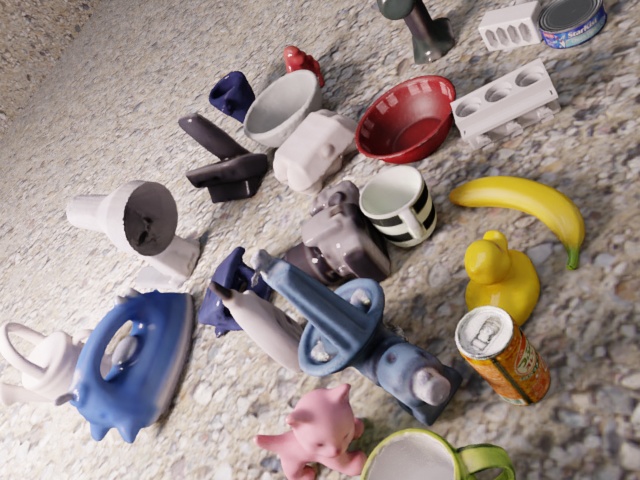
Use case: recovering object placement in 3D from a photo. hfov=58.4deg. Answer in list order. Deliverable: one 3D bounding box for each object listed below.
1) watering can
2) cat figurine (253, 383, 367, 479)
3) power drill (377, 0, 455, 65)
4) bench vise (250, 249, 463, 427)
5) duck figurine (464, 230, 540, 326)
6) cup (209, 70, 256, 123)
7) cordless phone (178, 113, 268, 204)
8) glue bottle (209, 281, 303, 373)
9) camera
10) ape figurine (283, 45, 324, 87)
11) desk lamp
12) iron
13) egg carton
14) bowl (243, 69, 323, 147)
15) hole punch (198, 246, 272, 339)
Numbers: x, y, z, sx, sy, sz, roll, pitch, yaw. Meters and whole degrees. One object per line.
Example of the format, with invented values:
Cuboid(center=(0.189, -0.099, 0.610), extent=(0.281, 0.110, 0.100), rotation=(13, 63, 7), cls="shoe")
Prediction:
Cuboid(center=(-0.424, 0.200, 0.898), extent=(0.100, 0.195, 0.173), rotation=(21, 72, 49), cls="watering can")
Cuboid(center=(-0.009, 0.198, 0.591), extent=(0.127, 0.118, 0.067), rotation=(-25, 42, 23), cls="cat figurine")
Cuboid(center=(0.138, -0.400, 0.924), extent=(0.075, 0.209, 0.229), rotation=(-23, 43, 25), cls="power drill")
Cuboid(center=(0.038, 0.082, 0.571), extent=(0.206, 0.220, 0.121), rotation=(2, 58, 43), cls="bench vise")
Cuboid(center=(0.177, 0.039, 0.593), extent=(0.077, 0.086, 0.105), rotation=(-1, 56, 41), cls="duck figurine")
Cuboid(center=(-0.168, -0.277, 1.178), extent=(0.091, 0.095, 0.117), rotation=(-25, 43, 24), cls="cup")
Cuboid(center=(-0.198, -0.156, 1.024), extent=(0.147, 0.186, 0.094), rotation=(-11, 50, 35), cls="cordless phone")
Cuboid(center=(-0.074, 0.096, 0.696), extent=(0.037, 0.174, 0.078), rotation=(-39, 39, 8), cls="glue bottle")
Cuboid(center=(0.007, 0.003, 0.766), extent=(0.136, 0.101, 0.143), rotation=(-31, 40, 17), cls="camera")
Cuboid(center=(-0.038, -0.340, 1.121), extent=(0.075, 0.092, 0.078), rotation=(5, 59, 44), cls="ape figurine")
Cuboid(center=(-0.304, -0.007, 0.961), extent=(0.202, 0.214, 0.118), rotation=(-4, 53, 39), cls="desk lamp")
Cuboid(center=(-0.285, 0.160, 0.852), extent=(0.118, 0.142, 0.258), rotation=(-12, 49, 35), cls="iron")
Cuboid(center=(-0.005, -0.144, 0.935), extent=(0.150, 0.070, 0.107), rotation=(-50, 39, -6), cls="egg carton")
Cuboid(center=(-0.055, -0.227, 1.049), extent=(0.167, 0.075, 0.167), rotation=(-24, 43, 24), cls="bowl")
Cuboid(center=(-0.135, 0.076, 0.836), extent=(0.100, 0.091, 0.109), rotation=(-11, 49, 35), cls="hole punch")
